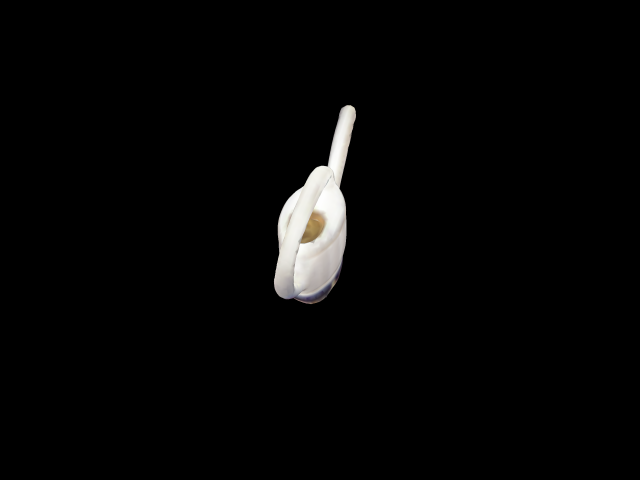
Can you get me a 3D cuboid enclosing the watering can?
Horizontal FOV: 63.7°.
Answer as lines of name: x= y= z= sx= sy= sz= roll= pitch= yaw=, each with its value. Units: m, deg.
watering can: x=0.003 y=-0.043 z=0.850 sx=0.104 sy=0.355 sz=0.219 roll=15 pitch=-34 yaw=11
